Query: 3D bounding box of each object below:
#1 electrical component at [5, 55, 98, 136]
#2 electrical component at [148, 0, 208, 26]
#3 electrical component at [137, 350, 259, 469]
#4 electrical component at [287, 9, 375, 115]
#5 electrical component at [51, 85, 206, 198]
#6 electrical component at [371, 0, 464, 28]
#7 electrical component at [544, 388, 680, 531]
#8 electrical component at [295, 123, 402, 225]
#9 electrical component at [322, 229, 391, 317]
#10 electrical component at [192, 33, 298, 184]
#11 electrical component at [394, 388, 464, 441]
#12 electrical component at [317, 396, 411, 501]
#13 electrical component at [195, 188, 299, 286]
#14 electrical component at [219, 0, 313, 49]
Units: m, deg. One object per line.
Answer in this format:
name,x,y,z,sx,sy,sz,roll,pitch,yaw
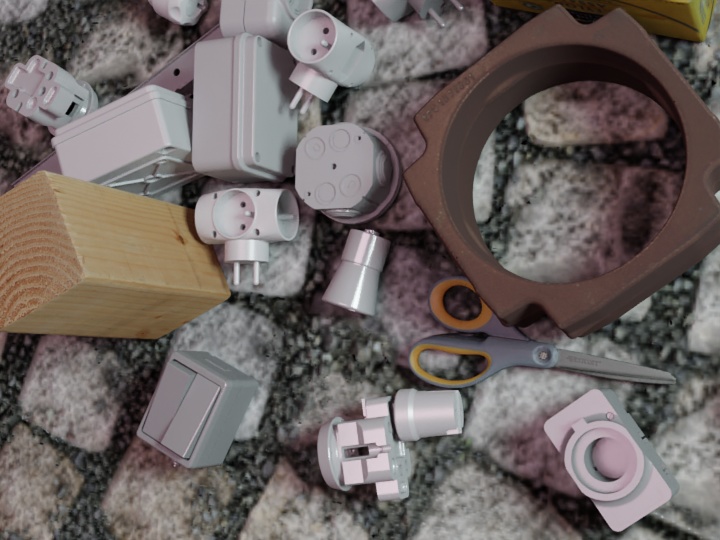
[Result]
electrical component,-0.277,-0.155,0.977,0.078,0.057,0.058,29,88,37
electrical component,-0.169,-0.245,0.954,0.062,0.043,0.043,31,97,24
electrical component,-0.140,0.121,0.895,0.062,0.061,0.096,27,96,23
electrical component,-0.032,-0.162,0.868,0.043,0.077,0.079,35,98,22
electrical component,-0.182,-0.102,0.910,0.109,0.109,0.056,-21,80,20
electrical component,0.051,-0.227,0.857,0.077,0.044,0.079,-42,71,14
electrical component,0.178,0.133,0.761,0.050,0.056,0.089,-38,72,15
electrical component,-0.011,-0.079,0.866,0.080,0.051,0.080,-2,84,23
electrical component,0.000,0.000,0.859,0.044,0.044,0.065,16,87,24
electrical component,-0.093,-0.132,0.891,0.057,0.078,0.113,-2,84,26
electrical component,0.053,0.110,0.826,0.046,0.040,0.040,-6,83,17
electrical component,0.003,0.140,0.835,0.057,0.058,0.078,-10,81,19
electrical component,-0.095,-0.027,0.900,0.077,0.044,0.079,-2,84,23
electrical component,-0.077,-0.237,0.908,0.059,0.054,0.095,3,86,23
